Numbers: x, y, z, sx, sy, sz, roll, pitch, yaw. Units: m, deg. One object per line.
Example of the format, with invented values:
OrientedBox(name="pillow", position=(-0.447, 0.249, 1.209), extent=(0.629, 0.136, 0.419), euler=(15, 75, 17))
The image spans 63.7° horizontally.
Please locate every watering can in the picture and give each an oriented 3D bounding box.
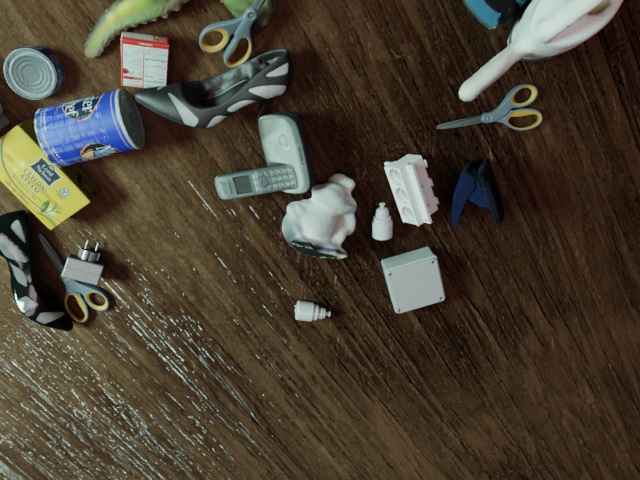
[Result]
OrientedBox(name="watering can", position=(0.354, -0.332, 0.819), extent=(0.345, 0.226, 0.104), euler=(-35, 95, 11))

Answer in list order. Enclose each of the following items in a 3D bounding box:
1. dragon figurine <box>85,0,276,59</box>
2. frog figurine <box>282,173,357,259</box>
OrientedBox(name="dragon figurine", position=(-0.186, -0.400, 0.802), extent=(0.241, 0.125, 0.403), euler=(26, 125, -23))
OrientedBox(name="frog figurine", position=(0.003, -0.049, 0.980), extent=(0.137, 0.121, 0.161), euler=(12, 76, -2))
